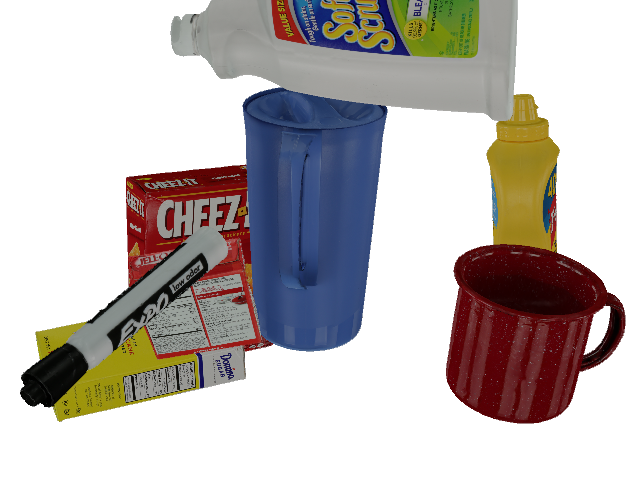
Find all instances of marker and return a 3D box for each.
[{"bbox_3d":[-0.086,0.033,0.477,0.020,0.020,0.120,0,32,44],"label":"marker"}]

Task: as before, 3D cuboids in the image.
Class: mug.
[{"bbox_3d":[0.135,0.058,0.667,0.117,0.081,0.093,-2,28,-16],"label":"mug"}]

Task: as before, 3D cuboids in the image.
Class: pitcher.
[{"bbox_3d":[-0.011,-0.016,1.019,0.149,0.243,0.145,-15,29,-32],"label":"pitcher"}]

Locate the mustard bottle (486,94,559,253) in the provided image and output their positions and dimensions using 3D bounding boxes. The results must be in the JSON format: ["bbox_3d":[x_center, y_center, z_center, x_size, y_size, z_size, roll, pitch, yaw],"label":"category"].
[{"bbox_3d":[0.166,-0.023,0.868,0.058,0.191,0.096,0,17,17],"label":"mustard bottle"}]

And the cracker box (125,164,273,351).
[{"bbox_3d":[-0.133,0.030,1.217,0.163,0.214,0.072,-8,23,-29],"label":"cracker box"}]

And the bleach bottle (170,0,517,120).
[{"bbox_3d":[0.014,-0.141,0.772,0.251,0.102,0.068,2,-27,11],"label":"bleach bottle"}]

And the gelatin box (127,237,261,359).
[{"bbox_3d":[-0.081,0.039,0.699,0.073,0.030,0.089,-10,-38,-1],"label":"gelatin box"}]

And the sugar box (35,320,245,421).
[{"bbox_3d":[-0.166,0.105,0.985,0.176,0.048,0.093,-14,35,-17],"label":"sugar box"}]
